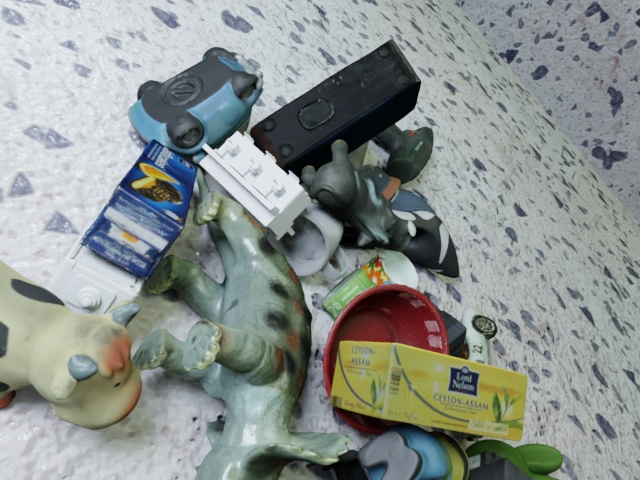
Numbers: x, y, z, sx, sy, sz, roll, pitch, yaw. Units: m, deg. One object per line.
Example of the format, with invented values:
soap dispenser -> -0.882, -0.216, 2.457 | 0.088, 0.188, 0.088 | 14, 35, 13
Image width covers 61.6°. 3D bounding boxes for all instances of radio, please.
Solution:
radio -> 0.021, -0.160, 0.718 | 0.073, 0.230, 0.131 | 56, -2, 7

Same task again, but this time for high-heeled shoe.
high-heeled shoe -> 0.123, 0.013, 0.822 | 0.248, 0.086, 0.145 | 40, 45, -12

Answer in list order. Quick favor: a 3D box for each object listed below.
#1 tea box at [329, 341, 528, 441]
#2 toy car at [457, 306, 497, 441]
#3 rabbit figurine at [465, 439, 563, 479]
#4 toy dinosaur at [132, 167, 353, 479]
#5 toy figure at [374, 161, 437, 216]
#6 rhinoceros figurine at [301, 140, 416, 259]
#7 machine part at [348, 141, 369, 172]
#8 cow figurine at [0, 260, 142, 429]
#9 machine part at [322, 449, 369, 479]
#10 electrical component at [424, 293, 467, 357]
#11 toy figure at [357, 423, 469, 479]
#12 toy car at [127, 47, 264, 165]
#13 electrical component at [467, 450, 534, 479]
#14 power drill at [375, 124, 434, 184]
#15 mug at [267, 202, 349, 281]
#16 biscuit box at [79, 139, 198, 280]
tea box -> 0.108, 0.147, 0.530 | 0.169, 0.098, 0.068 | 17, 74, -27
toy car -> 0.216, 0.183, 0.757 | 0.056, 0.073, 0.202 | 13, 40, 3
rabbit figurine -> 0.260, 0.310, 0.663 | 0.170, 0.121, 0.159 | 46, 29, 22
toy dinosaur -> -0.066, 0.082, 0.528 | 0.192, 0.131, 0.405 | 42, 29, -32
toy figure -> 0.128, -0.069, 0.915 | 0.154, 0.058, 0.064 | 37, 31, -8
rhinoceros figurine -> 0.057, -0.045, 0.695 | 0.190, 0.073, 0.112 | 36, 21, -44
machine part -> 0.036, -0.145, 0.868 | 0.079, 0.079, 0.243 | 37, 38, -17
cow figurine -> -0.210, 0.061, 0.375 | 0.195, 0.127, 0.085 | 39, 40, -10
machine part -> 0.045, 0.272, 0.516 | 0.084, 0.039, 0.139 | 33, 30, -54
electrical component -> 0.165, 0.136, 0.715 | 0.048, 0.074, 0.119 | -35, 53, -17
toy figure -> 0.101, 0.230, 0.542 | 0.180, 0.089, 0.082 | 53, 20, -54
toy car -> -0.142, -0.153, 0.658 | 0.162, 0.102, 0.109 | -37, 60, -13
electrical component -> 0.174, 0.297, 0.578 | 0.058, 0.115, 0.134 | 43, 38, -12
power drill -> 0.136, -0.219, 1.051 | 0.207, 0.086, 0.232 | 46, 37, -18
mug -> -0.001, -0.002, 0.695 | 0.109, 0.081, 0.107 | 41, 28, 1
biscuit box -> -0.161, -0.039, 0.510 | 0.063, 0.059, 0.203 | 33, 12, -20
